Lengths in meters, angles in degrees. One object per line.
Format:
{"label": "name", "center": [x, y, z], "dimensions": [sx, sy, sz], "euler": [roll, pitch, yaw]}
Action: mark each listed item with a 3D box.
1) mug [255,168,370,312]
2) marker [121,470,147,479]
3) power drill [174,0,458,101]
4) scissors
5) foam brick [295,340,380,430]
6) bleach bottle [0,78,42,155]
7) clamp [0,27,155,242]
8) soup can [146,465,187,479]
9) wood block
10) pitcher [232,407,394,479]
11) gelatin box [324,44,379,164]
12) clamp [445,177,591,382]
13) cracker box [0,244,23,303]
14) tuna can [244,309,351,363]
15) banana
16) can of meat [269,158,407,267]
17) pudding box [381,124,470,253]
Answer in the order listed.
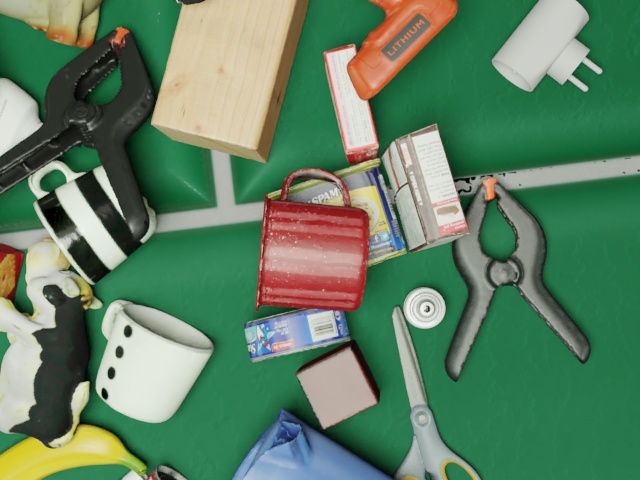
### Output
{"label": "mug", "center": [-0.005, 0.001, 0.833], "dimensions": [0.081, 0.093, 0.117], "euler": [5, 75, -3]}
{"label": "marker", "center": [-0.199, 0.241, 0.921], "dimensions": [0.121, 0.020, 0.020], "euler": [-39, 86, 1]}
{"label": "power drill", "center": [-0.002, -0.200, 0.822], "dimensions": [0.184, 0.057, 0.187], "euler": [-44, 98, -1]}
{"label": "scissors", "center": [0.073, 0.167, 0.908], "dimensions": [0.096, 0.016, 0.202], "euler": [-29, 86, 2]}
{"label": "foam brick", "center": [0.015, 0.119, 0.884], "dimensions": [0.053, 0.078, 0.051], "euler": [-27, 87, 4]}
{"label": "bleach bottle", "center": [-0.349, -0.113, 0.926], "dimensions": [0.251, 0.068, 0.102], "euler": [19, 92, 2]}
{"label": "clamp", "center": [-0.184, -0.088, 0.877], "dimensions": [0.165, 0.036, 0.209], "euler": [15, 59, 14]}
{"label": "soup can", "center": [-0.145, 0.249, 0.893], "dimensions": [0.068, 0.068, 0.102], "euler": [43, 91, 4]}
{"label": "wood block", "center": [-0.065, -0.179, 0.895], "dimensions": [0.090, 0.091, 0.206], "euler": [14, 88, 4]}
{"label": "pitcher", "center": [0.033, 0.254, 0.849], "dimensions": [0.243, 0.149, 0.145], "euler": [30, 83, 3]}
{"label": "gelatin box", "center": [0.027, -0.111, 0.894], "dimensions": [0.030, 0.073, 0.089], "euler": [-14, 86, 2]}
{"label": "clamp", "center": [0.146, 0.037, 0.898], "dimensions": [0.120, 0.039, 0.171], "euler": [-17, 81, -2]}
{"label": "cracker box", "center": [-0.352, 0.021, 0.843], "dimensions": [0.164, 0.213, 0.072], "euler": [12, 89, 4]}
{"label": "tuna can", "center": [-0.019, 0.076, 0.884], "dimensions": [0.086, 0.086, 0.034], "euler": [-13, 85, 3]}
{"label": "banana", "center": [-0.248, 0.206, 0.912], "dimensions": [0.198, 0.037, 0.070], "euler": [-25, 68, 6]}
{"label": "can of meat", "center": [0.015, -0.013, 0.900], "dimensions": [0.102, 0.057, 0.084], "euler": [-18, 89, 3]}
{"label": "pudding box", "center": [0.084, -0.039, 0.868], "dimensions": [0.039, 0.113, 0.090], "euler": [-17, 87, -2]}
